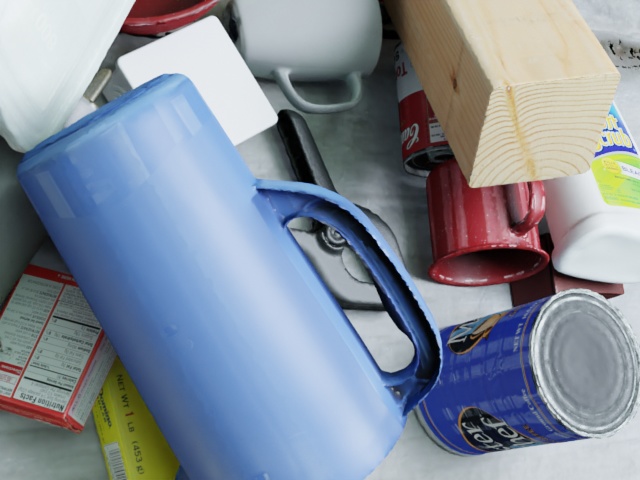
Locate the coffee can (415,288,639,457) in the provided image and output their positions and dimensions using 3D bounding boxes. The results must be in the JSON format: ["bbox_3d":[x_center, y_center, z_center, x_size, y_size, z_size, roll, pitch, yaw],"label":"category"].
[{"bbox_3d":[0.146,0.100,0.774,0.102,0.141,0.103,9,71,-28],"label":"coffee can"}]

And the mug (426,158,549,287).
[{"bbox_3d":[0.131,-0.020,0.820,0.093,0.117,0.081,6,67,-24],"label":"mug"}]

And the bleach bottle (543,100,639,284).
[{"bbox_3d":[0.211,-0.086,0.885,0.102,0.068,0.251,10,50,-27],"label":"bleach bottle"}]

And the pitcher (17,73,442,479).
[{"bbox_3d":[-0.052,0.029,0.600,0.149,0.145,0.243,-38,106,-31],"label":"pitcher"}]

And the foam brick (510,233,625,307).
[{"bbox_3d":[0.202,0.026,0.883,0.078,0.051,0.053,2,73,-30],"label":"foam brick"}]

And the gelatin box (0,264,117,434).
[{"bbox_3d":[-0.161,0.065,0.645,0.073,0.030,0.089,12,66,20],"label":"gelatin box"}]

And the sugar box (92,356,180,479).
[{"bbox_3d":[-0.060,0.106,0.708,0.175,0.048,0.093,-11,81,-31],"label":"sugar box"}]

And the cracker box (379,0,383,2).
[{"bbox_3d":[0.017,-0.283,0.857,0.213,0.072,0.164,2,74,-31],"label":"cracker box"}]

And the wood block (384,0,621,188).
[{"bbox_3d":[0.119,-0.144,0.754,0.090,0.091,0.206,-8,50,-11],"label":"wood block"}]

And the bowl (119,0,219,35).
[{"bbox_3d":[-0.123,-0.197,0.737,0.162,0.055,0.162,1,63,-3],"label":"bowl"}]

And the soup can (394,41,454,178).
[{"bbox_3d":[0.096,-0.108,0.851,0.068,0.069,0.102,5,72,-29],"label":"soup can"}]

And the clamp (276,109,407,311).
[{"bbox_3d":[-0.005,0.001,0.778,0.171,0.039,0.120,47,70,-8],"label":"clamp"}]
